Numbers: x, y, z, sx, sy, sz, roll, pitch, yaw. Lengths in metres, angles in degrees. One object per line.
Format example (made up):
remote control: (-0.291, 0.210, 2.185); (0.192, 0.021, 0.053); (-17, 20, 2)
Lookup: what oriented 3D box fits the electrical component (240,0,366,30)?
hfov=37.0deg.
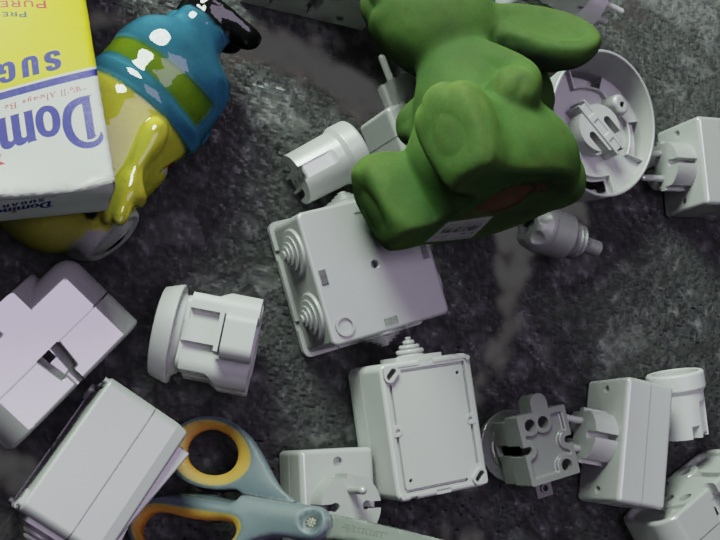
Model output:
electrical component: (-0.022, -0.246, 0.702); (0.089, 0.062, 0.150); (8, 78, -22)

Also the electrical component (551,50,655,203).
electrical component: (0.160, -0.097, 0.755); (0.099, 0.064, 0.099); (4, 79, -23)

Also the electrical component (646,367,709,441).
electrical component: (0.227, 0.095, 0.764); (0.040, 0.040, 0.046); (-9, 90, -25)

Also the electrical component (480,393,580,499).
electrical component: (0.107, 0.114, 0.699); (0.048, 0.055, 0.066); (-11, 85, -25)

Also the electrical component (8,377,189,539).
electrical component: (-0.144, 0.115, 0.584); (0.061, 0.062, 0.096); (37, 69, -12)

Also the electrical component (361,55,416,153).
electrical component: (0.036, -0.109, 0.712); (0.066, 0.047, 0.076); (-22, 90, -24)

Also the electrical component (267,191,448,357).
electrical component: (0.000, 0.000, 0.676); (0.100, 0.048, 0.099); (-15, 87, -26)

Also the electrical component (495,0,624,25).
electrical component: (0.149, -0.194, 0.760); (0.079, 0.077, 0.043); (21, 74, -20)

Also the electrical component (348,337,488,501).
electrical component: (0.032, 0.090, 0.666); (0.062, 0.061, 0.096); (-6, 85, -25)

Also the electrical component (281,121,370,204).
electrical component: (-0.022, -0.067, 0.684); (0.046, 0.040, 0.040); (-30, 93, -19)

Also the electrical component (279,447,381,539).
electrical component: (-0.012, 0.138, 0.631); (0.047, 0.077, 0.065); (1, 80, -24)

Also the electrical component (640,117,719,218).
electrical component: (0.237, -0.076, 0.794); (0.077, 0.047, 0.065); (0, 81, -24)

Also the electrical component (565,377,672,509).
electrical component: (0.164, 0.114, 0.728); (0.076, 0.047, 0.083); (14, 76, -21)

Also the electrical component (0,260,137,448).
electrical component: (-0.178, 0.043, 0.587); (0.059, 0.054, 0.095); (46, 67, -10)

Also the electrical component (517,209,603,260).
electrical component: (0.142, -0.023, 0.750); (0.061, 0.035, 0.035); (18, 74, -23)

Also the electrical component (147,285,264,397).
electrical component: (-0.089, 0.040, 0.620); (0.057, 0.078, 0.058); (11, 76, -2)

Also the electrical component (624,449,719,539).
electrical component: (0.239, 0.174, 0.747); (0.095, 0.054, 0.059); (-31, 94, -25)
